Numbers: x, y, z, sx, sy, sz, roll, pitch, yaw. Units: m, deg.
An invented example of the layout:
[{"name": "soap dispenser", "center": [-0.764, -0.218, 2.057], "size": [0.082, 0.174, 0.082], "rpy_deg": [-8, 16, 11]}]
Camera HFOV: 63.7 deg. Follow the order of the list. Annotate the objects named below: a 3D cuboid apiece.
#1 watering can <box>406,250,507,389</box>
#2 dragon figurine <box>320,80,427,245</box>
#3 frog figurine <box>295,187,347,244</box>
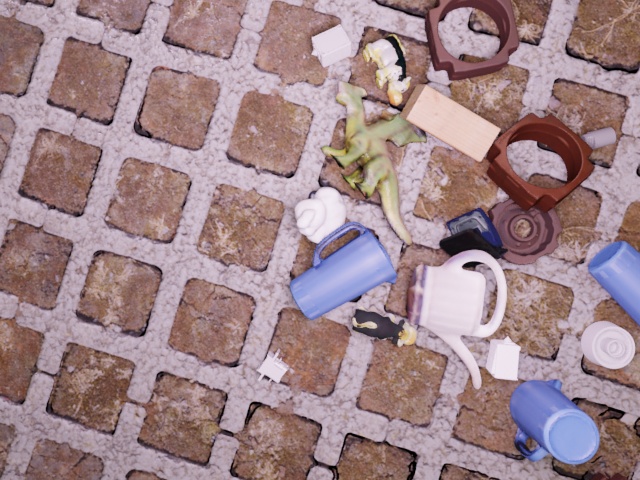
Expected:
[{"name": "watering can", "center": [0.314, 0.185, 1.219], "size": [0.224, 0.343, 0.105], "rpy_deg": [9, 15, 11]}, {"name": "dragon figurine", "center": [0.159, -0.212, 1.251], "size": [0.244, 0.411, 0.121], "rpy_deg": [-41, -2, -7]}, {"name": "frog figurine", "center": [0.004, -0.061, 1.218], "size": [0.123, 0.137, 0.159], "rpy_deg": [26, 0, 1]}]
